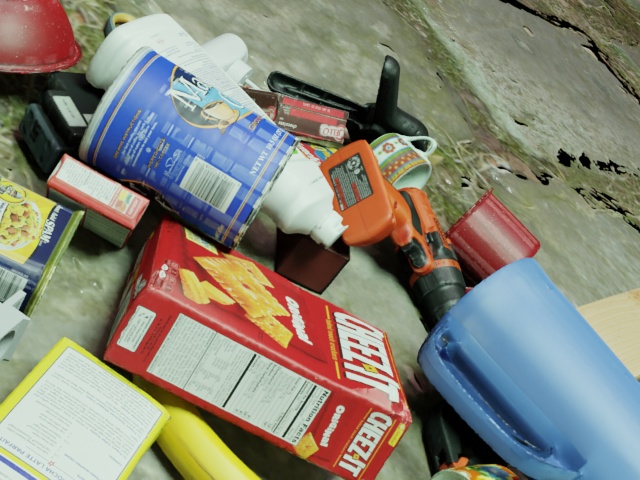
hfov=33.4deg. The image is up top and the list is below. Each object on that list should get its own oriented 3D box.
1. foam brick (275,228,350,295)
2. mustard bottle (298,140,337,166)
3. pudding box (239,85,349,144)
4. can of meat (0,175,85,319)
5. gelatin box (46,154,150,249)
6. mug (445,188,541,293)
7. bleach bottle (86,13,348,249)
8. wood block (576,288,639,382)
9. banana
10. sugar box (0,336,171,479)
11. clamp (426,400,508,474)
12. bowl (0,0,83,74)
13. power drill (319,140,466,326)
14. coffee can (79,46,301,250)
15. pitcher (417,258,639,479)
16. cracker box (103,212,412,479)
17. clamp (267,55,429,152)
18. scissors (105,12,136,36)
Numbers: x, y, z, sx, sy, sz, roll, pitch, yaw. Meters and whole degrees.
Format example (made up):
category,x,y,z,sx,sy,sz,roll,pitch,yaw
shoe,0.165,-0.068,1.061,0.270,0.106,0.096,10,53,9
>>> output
category,x,y,z,sx,sy,sz,roll,pitch,yaw
foam brick,-0.007,0.001,0.991,0.053,0.051,0.078,25,33,-19
mustard bottle,-0.028,-0.069,1.053,0.191,0.058,0.096,10,27,-38
pudding box,-0.039,-0.128,1.089,0.089,0.039,0.114,10,7,-37
can of meat,-0.228,0.002,0.772,0.084,0.058,0.102,27,33,-12
gelatin box,-0.176,-0.029,0.838,0.073,0.089,0.030,30,74,-8
mug,0.170,0.012,1.124,0.081,0.093,0.117,46,58,5
bleach bottle,-0.079,-0.086,0.921,0.251,0.068,0.102,44,32,4
wood block,0.279,0.122,1.075,0.205,0.090,0.091,-9,54,-50
banana,-0.072,0.155,0.749,0.198,0.037,0.069,43,13,7
sugar box,-0.171,0.143,0.656,0.093,0.048,0.176,36,35,-1
clamp,0.146,0.165,0.939,0.120,0.039,0.171,29,36,0
bowl,-0.285,-0.198,0.928,0.162,0.055,0.162,11,26,-6
power drill,0.077,0.002,1.013,0.187,0.057,0.184,39,25,-53
coffee can,-0.101,-0.071,0.831,0.140,0.103,0.102,31,32,-3
pitcher,0.194,0.143,0.854,0.149,0.145,0.243,-36,65,-10
cracker box,-0.044,0.076,0.801,0.213,0.072,0.164,28,15,-12
clamp,0.049,-0.134,1.176,0.209,0.165,0.036,44,57,-50
scissors,-0.212,-0.189,1.072,0.096,0.016,0.201,44,32,11
